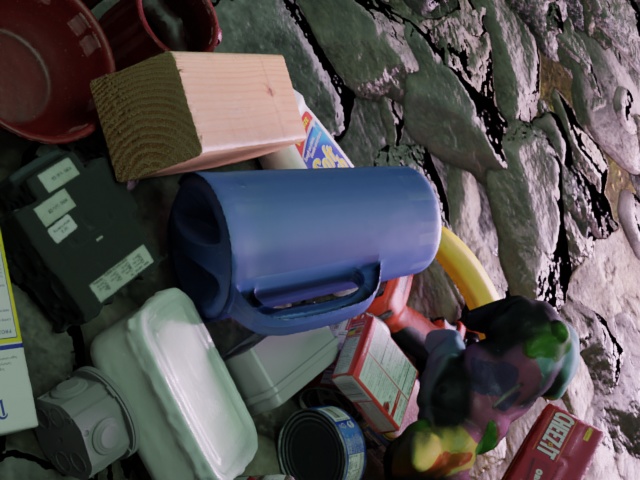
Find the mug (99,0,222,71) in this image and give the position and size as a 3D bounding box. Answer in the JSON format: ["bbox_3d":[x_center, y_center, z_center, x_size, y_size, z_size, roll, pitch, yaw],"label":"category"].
[{"bbox_3d":[-0.147,-0.195,1.007,0.117,0.082,0.093,-1,74,-46],"label":"mug"}]

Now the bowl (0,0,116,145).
[{"bbox_3d":[-0.253,-0.148,0.899,0.161,0.055,0.162,20,60,-39],"label":"bowl"}]

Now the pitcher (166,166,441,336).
[{"bbox_3d":[-0.006,0.001,0.982,0.242,0.145,0.149,-8,91,-31],"label":"pitcher"}]

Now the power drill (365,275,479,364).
[{"bbox_3d":[0.128,0.086,1.191,0.187,0.057,0.184,44,45,-23],"label":"power drill"}]

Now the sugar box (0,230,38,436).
[{"bbox_3d":[-0.275,0.064,0.798,0.093,0.048,0.176,-3,80,-46],"label":"sugar box"}]

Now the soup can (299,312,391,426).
[{"bbox_3d":[0.026,0.127,1.061,0.068,0.069,0.102,43,47,-25],"label":"soup can"}]

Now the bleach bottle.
[{"bbox_3d":[-0.015,-0.070,1.107,0.251,0.068,0.102,54,45,-11],"label":"bleach bottle"}]

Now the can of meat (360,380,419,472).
[{"bbox_3d":[0.076,0.184,1.098,0.084,0.058,0.102,47,46,-18],"label":"can of meat"}]

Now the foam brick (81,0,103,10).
[{"bbox_3d":[-0.220,-0.238,0.955,0.051,0.078,0.053,28,54,-34],"label":"foam brick"}]

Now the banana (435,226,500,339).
[{"bbox_3d":[0.168,0.063,1.174,0.069,0.037,0.198,-19,85,-55],"label":"banana"}]

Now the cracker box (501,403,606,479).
[{"bbox_3d":[0.193,0.289,1.066,0.072,0.214,0.164,28,44,14],"label":"cracker box"}]

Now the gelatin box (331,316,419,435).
[{"bbox_3d":[0.052,0.129,1.011,0.089,0.030,0.073,52,42,-30],"label":"gelatin box"}]

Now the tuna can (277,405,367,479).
[{"bbox_3d":[0.002,0.198,0.994,0.033,0.086,0.086,-1,75,-47],"label":"tuna can"}]

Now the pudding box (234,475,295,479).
[{"bbox_3d":[-0.072,0.240,0.881,0.039,0.114,0.090,52,45,-23],"label":"pudding box"}]

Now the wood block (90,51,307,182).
[{"bbox_3d":[-0.103,-0.114,0.967,0.205,0.090,0.091,-19,93,-65],"label":"wood block"}]
